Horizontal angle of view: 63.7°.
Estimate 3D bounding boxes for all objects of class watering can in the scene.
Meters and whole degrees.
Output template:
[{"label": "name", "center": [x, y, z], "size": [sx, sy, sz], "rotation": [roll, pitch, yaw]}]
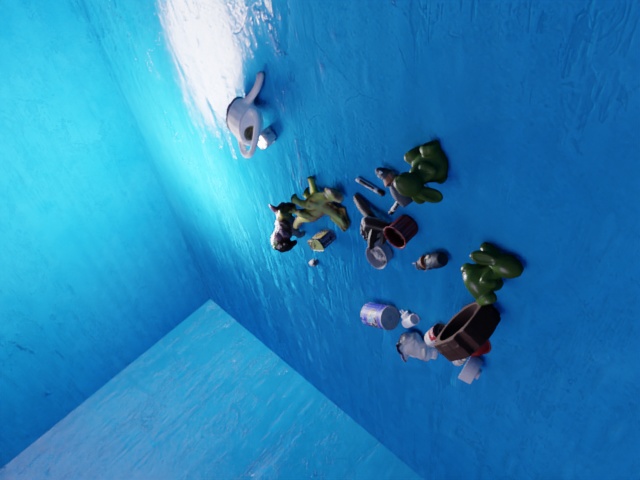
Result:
[{"label": "watering can", "center": [-0.276, -0.491, 1.972], "size": [0.228, 0.104, 0.341], "rotation": [43, 130, 47]}]

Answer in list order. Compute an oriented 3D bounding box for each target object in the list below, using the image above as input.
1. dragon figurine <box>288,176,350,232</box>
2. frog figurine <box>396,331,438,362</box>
[{"label": "dragon figurine", "center": [0.006, -0.103, 2.052], "size": [0.244, 0.124, 0.401], "rotation": [35, 152, 13]}, {"label": "frog figurine", "center": [0.410, 0.441, 2.141], "size": [0.159, 0.125, 0.135], "rotation": [-12, 111, 21]}]
